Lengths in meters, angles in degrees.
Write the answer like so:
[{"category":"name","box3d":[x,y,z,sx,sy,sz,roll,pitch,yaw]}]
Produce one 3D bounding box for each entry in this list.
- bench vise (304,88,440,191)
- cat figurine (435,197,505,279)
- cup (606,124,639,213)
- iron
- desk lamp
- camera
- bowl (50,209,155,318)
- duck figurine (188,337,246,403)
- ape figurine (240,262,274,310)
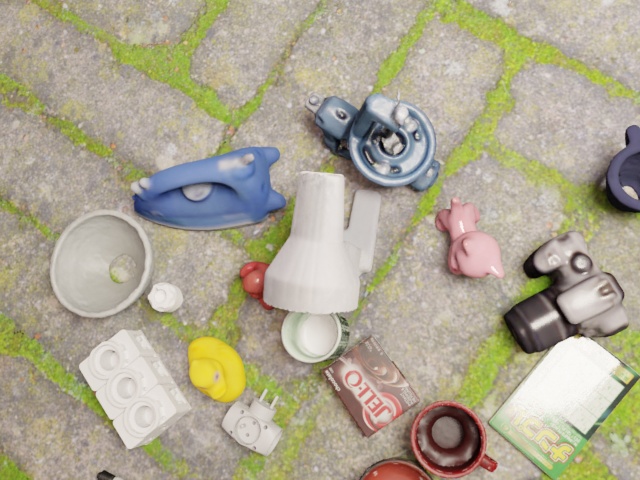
[{"category":"bench vise","box3d":[0.061,-0.145,0.777,0.207,0.220,0.121,13,82,13]},{"category":"cat figurine","box3d":[0.201,0.001,0.774,0.067,0.118,0.128,-18,76,7]},{"category":"cup","box3d":[0.416,-0.085,0.761,0.091,0.095,0.118,-10,77,9]},{"category":"iron","box3d":[-0.188,-0.080,0.853,0.258,0.141,0.118,-11,77,9]},{"category":"desk lamp","box3d":[0.007,0.003,0.761,0.117,0.214,0.203,6,80,12]},{"category":"camera","box3d":[0.307,0.077,0.747,0.137,0.101,0.143,-29,75,4]},{"category":"bowl","box3d":[-0.324,0.040,0.890,0.167,0.075,0.167,-2,78,11]},{"category":"duck figurine","box3d":[-0.160,0.186,0.823,0.077,0.086,0.104,-38,74,2]},{"category":"ape figurine","box3d":[-0.085,0.063,0.830,0.076,0.092,0.078,-19,76,7]}]
